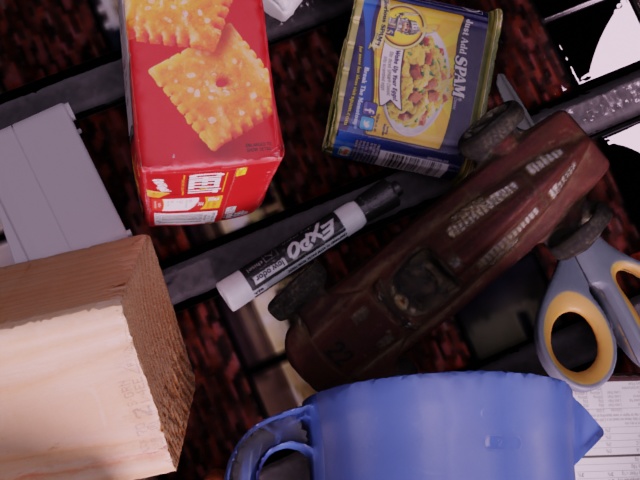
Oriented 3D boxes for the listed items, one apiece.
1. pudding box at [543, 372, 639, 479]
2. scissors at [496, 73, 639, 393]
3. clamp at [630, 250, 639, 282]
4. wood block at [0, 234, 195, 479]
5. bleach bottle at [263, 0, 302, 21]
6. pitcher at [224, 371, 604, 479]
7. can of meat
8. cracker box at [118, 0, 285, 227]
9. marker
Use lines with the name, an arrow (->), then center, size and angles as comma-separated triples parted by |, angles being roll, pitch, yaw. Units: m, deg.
pudding box -> 0.141, 0.131, 0.597 | 0.090, 0.039, 0.113 | 0, 83, -6
scissors -> 0.129, 0.001, 0.606 | 0.096, 0.016, 0.202 | -33, 74, -14
clamp -> 0.269, 0.036, 0.623 | 0.171, 0.039, 0.120 | 0, 77, 1
wood block -> -0.174, 0.073, 0.514 | 0.206, 0.091, 0.090 | -13, 110, 5
bleach bottle -> 0.050, -0.229, 0.629 | 0.102, 0.068, 0.251 | 37, 83, 0
pitcher -> 0.050, 0.186, 0.491 | 0.149, 0.144, 0.243 | -14, 68, 32
can of meat -> 0.051, -0.089, 0.610 | 0.084, 0.057, 0.102 | 12, 81, -3
cracker box -> -0.068, -0.124, 0.549 | 0.072, 0.164, 0.214 | -5, 83, -8
marker -> -0.004, 0.001, 0.611 | 0.121, 0.020, 0.020 | -33, 86, -9
